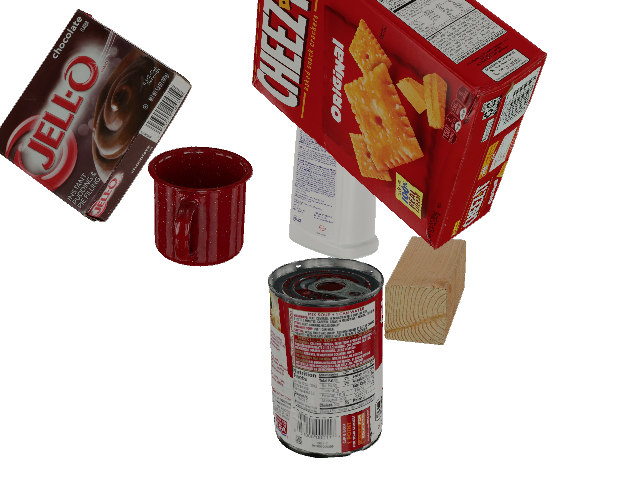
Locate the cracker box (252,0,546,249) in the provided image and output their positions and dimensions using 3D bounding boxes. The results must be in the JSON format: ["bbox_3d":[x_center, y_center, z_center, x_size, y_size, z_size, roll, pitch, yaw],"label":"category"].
[{"bbox_3d":[0.043,-0.121,0.770,0.072,0.214,0.164,-34,-26,-28],"label":"cracker box"}]

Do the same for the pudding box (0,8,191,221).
[{"bbox_3d":[-0.153,-0.083,0.712,0.090,0.113,0.039,34,0,17],"label":"pudding box"}]

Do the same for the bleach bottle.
[{"bbox_3d":[0.020,-0.113,1.137,0.103,0.251,0.067,20,24,39],"label":"bleach bottle"}]

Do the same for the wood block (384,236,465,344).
[{"bbox_3d":[0.162,0.072,1.623,0.091,0.090,0.206,5,21,14],"label":"wood block"}]

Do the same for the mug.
[{"bbox_3d":[-0.110,-0.024,0.957,0.093,0.081,0.117,6,29,2],"label":"mug"}]

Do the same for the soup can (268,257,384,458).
[{"bbox_3d":[0.004,0.070,0.638,0.068,0.102,0.068,-1,20,0],"label":"soup can"}]
